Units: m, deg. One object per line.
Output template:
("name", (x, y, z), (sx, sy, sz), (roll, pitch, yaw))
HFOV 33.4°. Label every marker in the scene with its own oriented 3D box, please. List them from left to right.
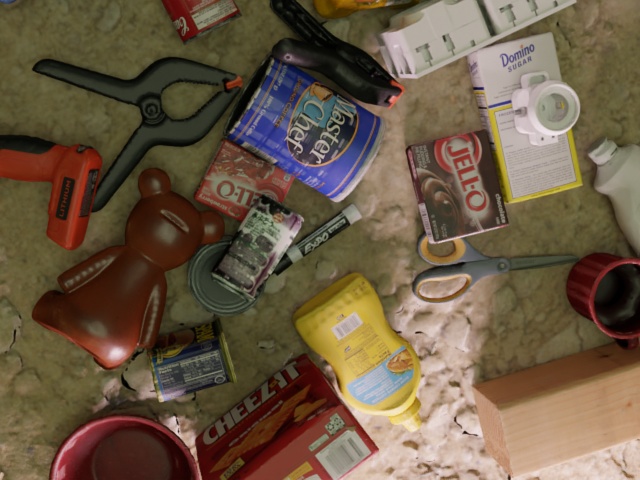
("marker", (-0.008, 0.001, 1.184), (0.121, 0.020, 0.020), (-35, 104, -4))

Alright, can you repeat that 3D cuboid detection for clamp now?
("clamp", (-0.186, -0.143, 1.117), (0.210, 0.036, 0.164), (-26, 103, -8))
("clamp", (0.013, -0.198, 1.130), (0.171, 0.120, 0.039), (25, 129, -33))

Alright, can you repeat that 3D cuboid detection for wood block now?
("wood block", (0.294, 0.191, 1.236), (0.206, 0.091, 0.090), (-16, 101, -8))

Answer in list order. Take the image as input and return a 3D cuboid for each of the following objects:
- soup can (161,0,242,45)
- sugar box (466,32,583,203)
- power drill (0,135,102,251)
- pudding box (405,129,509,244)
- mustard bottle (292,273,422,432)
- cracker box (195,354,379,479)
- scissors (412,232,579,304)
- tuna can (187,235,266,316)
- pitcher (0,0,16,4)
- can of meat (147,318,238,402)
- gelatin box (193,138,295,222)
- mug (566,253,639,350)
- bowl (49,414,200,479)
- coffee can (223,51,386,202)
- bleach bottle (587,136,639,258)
("soup can", (-0.133, -0.261, 1.093), (0.068, 0.068, 0.102), (-28, 103, -6))
("sugar box", (0.229, -0.136, 1.195), (0.093, 0.048, 0.176), (-15, 98, -9))
("power drill", (-0.326, -0.050, 1.075), (0.187, 0.057, 0.184), (16, 98, 2))
("pudding box", (0.152, -0.060, 1.187), (0.090, 0.039, 0.113), (-14, 92, -8))
("mustard bottle", (0.058, 0.137, 1.198), (0.096, 0.058, 0.191), (-35, 103, -3))
("cracker box", (-0.044, 0.212, 1.111), (0.164, 0.214, 0.072), (-37, 103, -4))
("scissors", (0.196, 0.013, 1.227), (0.201, 0.016, 0.096), (-20, 102, -8))
("tuna can", (-0.102, 0.038, 1.164), (0.086, 0.034, 0.086), (-2, 99, -11))
("pitcher", (-0.252, -0.350, 1.031), (0.243, 0.149, 0.145), (-38, 138, 0))
("can of meat", (-0.138, 0.128, 1.138), (0.084, 0.102, 0.057), (-16, 101, -6))
("gelatin box", (-0.082, -0.058, 1.154), (0.089, 0.030, 0.073), (26, 94, -13))
("mug", (0.340, 0.070, 1.230), (0.093, 0.081, 0.117), (-22, 102, -7))
("bowl", (-0.208, 0.256, 1.160), (0.162, 0.055, 0.162), (0, 101, -1))
("coffee can", (-0.017, -0.118, 1.120), (0.140, 0.103, 0.103), (30, 92, -14))
("bleach bottle", (0.394, -0.015, 1.238), (0.102, 0.068, 0.250), (-45, 102, -1))
